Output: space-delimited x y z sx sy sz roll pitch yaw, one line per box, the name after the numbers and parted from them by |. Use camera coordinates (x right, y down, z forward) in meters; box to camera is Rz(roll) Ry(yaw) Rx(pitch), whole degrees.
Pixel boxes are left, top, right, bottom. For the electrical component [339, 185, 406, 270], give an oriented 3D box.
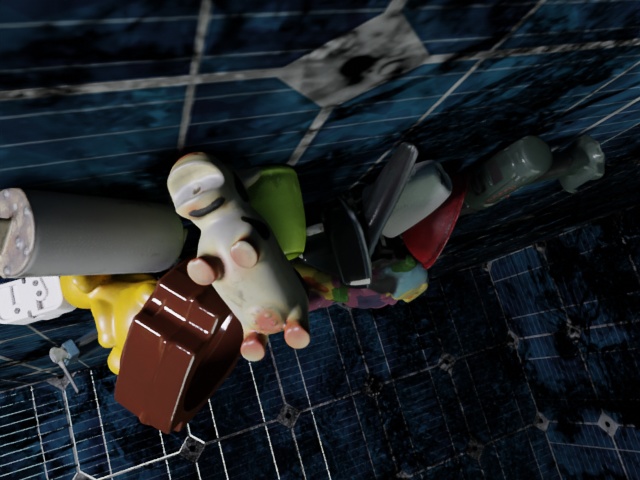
0.079 -0.014 0.809 0.058 0.115 0.134 -19 168 23 | electrical component

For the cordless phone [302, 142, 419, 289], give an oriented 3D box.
0.055 -0.042 0.664 0.089 0.184 0.147 27 -171 -9 | cordless phone

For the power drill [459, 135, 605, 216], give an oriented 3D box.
0.322 -0.101 0.856 0.207 0.086 0.232 -6 164 -14 | power drill

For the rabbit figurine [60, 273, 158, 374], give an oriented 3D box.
-0.270 0.075 0.689 0.122 0.173 0.162 -51 157 -32 | rabbit figurine

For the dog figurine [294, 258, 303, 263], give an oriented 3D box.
-0.063 0.067 1.116 0.172 0.121 0.190 -17 -176 23 | dog figurine

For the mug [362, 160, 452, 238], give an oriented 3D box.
0.127 -0.065 0.735 0.107 0.080 0.109 -28 -170 32 | mug

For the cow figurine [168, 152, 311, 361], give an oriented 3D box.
-0.074 0.003 0.513 0.085 0.194 0.127 -25 -158 13 | cow figurine

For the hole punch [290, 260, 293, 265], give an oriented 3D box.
-0.075 0.025 0.797 0.092 0.116 0.142 -24 170 -4 | hole punch

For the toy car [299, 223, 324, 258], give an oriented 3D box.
-0.002 -0.003 0.849 0.074 0.056 0.201 -17 178 2 | toy car

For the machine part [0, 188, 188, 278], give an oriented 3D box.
-0.216 -0.005 0.514 0.079 0.079 0.243 -22 168 29 | machine part

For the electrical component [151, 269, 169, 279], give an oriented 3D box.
-0.292 0.058 0.799 0.119 0.048 0.074 -19 168 15 | electrical component

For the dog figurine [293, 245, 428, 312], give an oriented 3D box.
0.057 0.071 0.958 0.219 0.108 0.191 -5 166 -23 | dog figurine

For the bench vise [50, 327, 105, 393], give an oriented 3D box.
-0.362 0.156 0.951 0.240 0.129 0.223 -31 175 -45 | bench vise

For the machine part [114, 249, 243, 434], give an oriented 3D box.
-0.143 0.106 0.640 0.201 0.087 0.201 -47 162 -57 | machine part
